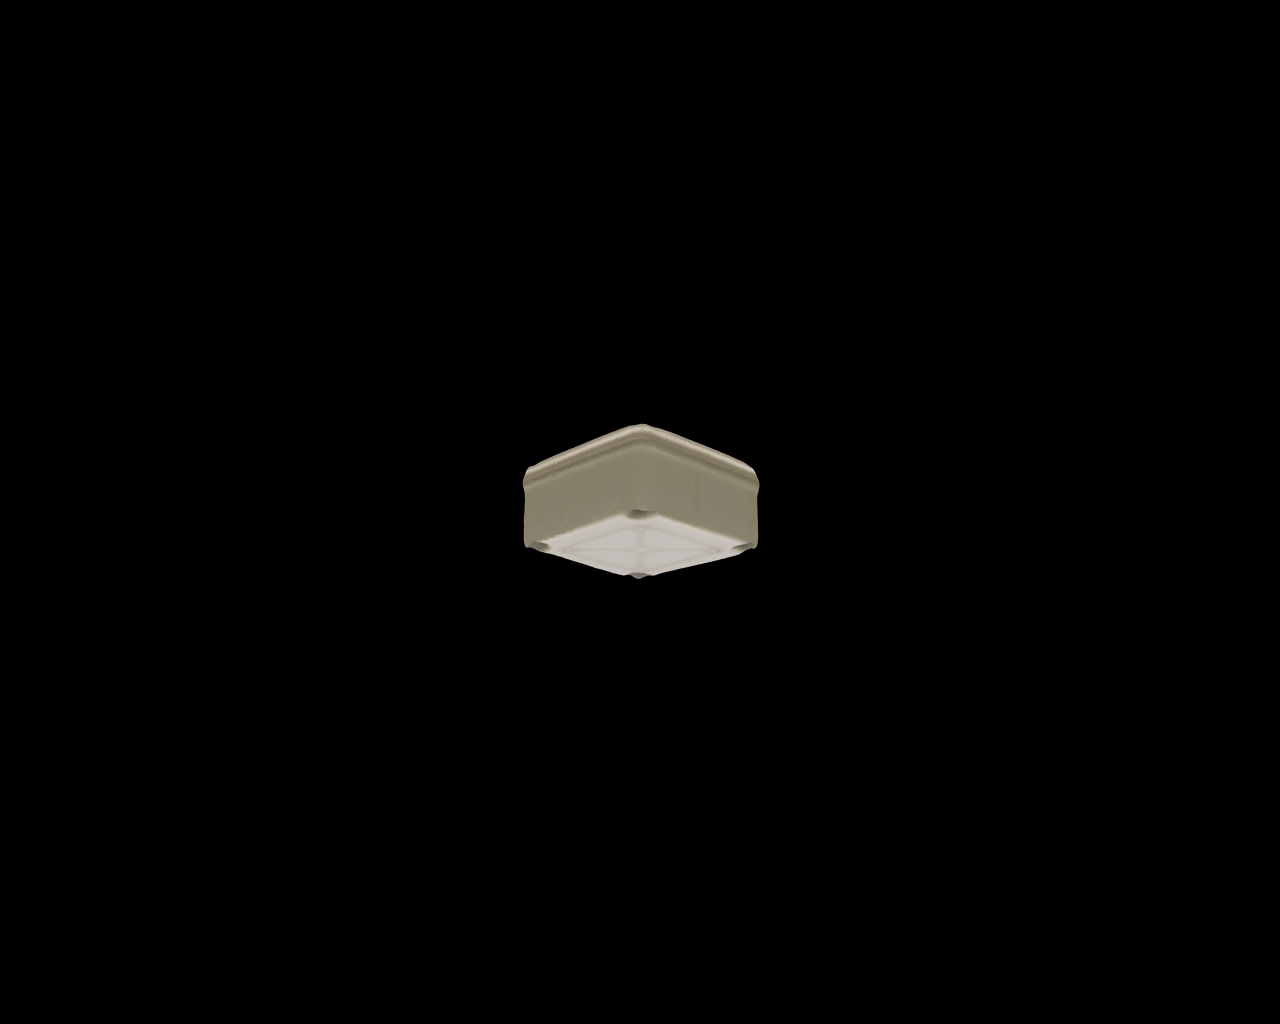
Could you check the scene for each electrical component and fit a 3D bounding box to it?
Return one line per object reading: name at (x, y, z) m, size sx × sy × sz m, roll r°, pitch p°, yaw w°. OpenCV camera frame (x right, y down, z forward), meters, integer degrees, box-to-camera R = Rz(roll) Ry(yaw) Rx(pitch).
electrical component at (0.001, -0.003, 0.650) m, size 0.108 × 0.056 × 0.109 m, roll -17°, pitch -26°, yaw 41°
